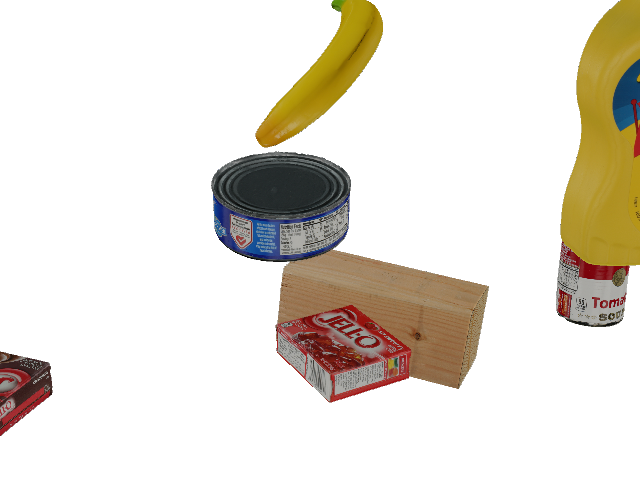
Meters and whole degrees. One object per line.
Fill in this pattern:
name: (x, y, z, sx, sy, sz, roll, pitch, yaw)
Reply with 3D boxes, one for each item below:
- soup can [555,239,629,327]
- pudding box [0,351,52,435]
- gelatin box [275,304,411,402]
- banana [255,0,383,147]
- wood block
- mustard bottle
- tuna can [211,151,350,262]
soup can: (0.271, 0.027, 1.058, 0.068, 0.102, 0.068, 1, 18, -1)
pudding box: (-0.311, 0.133, 0.952, 0.114, 0.039, 0.089, 7, 22, 20)
gelatin box: (0.017, 0.086, 0.837, 0.073, 0.030, 0.089, -12, 28, -27)
banana: (0.010, -0.149, 0.904, 0.070, 0.197, 0.037, -19, -57, 43)
wood block: (0.066, 0.080, 1.154, 0.206, 0.091, 0.090, 13, 22, 17)
mustard bottle: (0.193, -0.082, 0.612, 0.096, 0.192, 0.058, -9, 29, -13)
tuna can: (-0.024, -0.022, 0.661, 0.086, 0.034, 0.086, 0, 30, 0)
